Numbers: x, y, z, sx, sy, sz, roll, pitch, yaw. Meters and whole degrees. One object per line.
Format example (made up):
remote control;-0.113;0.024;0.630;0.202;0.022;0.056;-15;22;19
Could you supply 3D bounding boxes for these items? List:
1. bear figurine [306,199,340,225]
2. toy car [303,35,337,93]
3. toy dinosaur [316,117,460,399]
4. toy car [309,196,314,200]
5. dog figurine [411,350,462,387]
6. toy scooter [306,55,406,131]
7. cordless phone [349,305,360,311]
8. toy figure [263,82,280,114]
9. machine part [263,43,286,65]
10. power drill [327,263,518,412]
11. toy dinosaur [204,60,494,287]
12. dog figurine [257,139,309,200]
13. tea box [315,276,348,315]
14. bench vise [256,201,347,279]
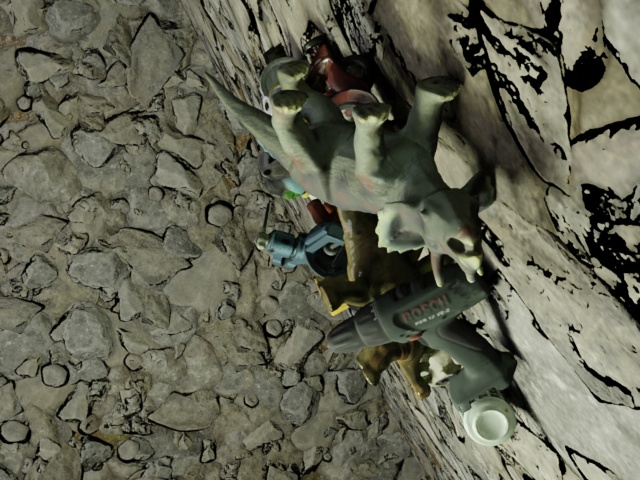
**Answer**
bear figurine;0.034;-0.057;1.220;0.196;0.120;0.131;-122;8;-76
toy car;-0.001;-0.262;0.890;0.089;0.053;0.202;65;175;0
toy dinosaur;0.095;0.055;0.814;0.470;0.199;0.105;64;174;-20
toy car;-0.034;-0.192;1.286;0.201;0.056;0.073;63;-145;-13
dog figurine;0.201;0.164;1.000;0.172;0.121;0.191;77;178;-57
toy scooter;0.039;-0.142;0.700;0.184;0.135;0.075;60;173;8
cordless phone;0.101;0.062;1.028;0.089;0.146;0.184;48;170;28
toy figure;-0.025;-0.171;0.857;0.180;0.082;0.089;58;-163;-2
machine part;-0.097;-0.387;1.181;0.139;0.039;0.084;-144;34;-80
power drill;0.154;0.141;0.743;0.207;0.232;0.086;48;-161;-13
toy dinosaur;0.033;-0.087;0.604;0.405;0.131;0.191;25;139;38
dog figurine;-0.035;-0.133;1.109;0.219;0.109;0.191;49;-151;-55
tea box;0.081;0.091;1.213;0.068;0.170;0.098;60;175;28
bench vise;-0.005;0.007;1.046;0.223;0.129;0.240;26;160;-14
